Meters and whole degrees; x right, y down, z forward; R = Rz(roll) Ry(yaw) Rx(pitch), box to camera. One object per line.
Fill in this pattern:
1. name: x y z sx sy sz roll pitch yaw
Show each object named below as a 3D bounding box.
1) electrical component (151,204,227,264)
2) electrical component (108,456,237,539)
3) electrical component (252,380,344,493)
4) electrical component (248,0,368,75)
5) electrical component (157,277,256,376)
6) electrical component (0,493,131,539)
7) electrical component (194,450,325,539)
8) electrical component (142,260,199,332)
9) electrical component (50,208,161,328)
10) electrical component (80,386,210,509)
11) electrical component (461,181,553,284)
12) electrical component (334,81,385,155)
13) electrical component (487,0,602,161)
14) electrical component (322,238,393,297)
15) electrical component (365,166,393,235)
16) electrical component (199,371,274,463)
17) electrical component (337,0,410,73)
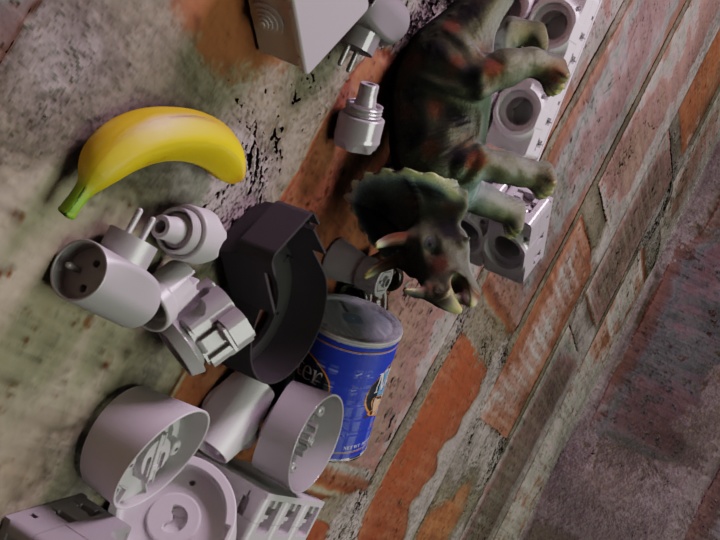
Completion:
1. electrical component: -0.131 -0.028 0.800 0.062 0.043 0.043 14 100 -65
2. electrical component: -0.157 0.219 0.920 0.108 0.108 0.060 -53 160 -27
3. electrical component: -0.058 0.155 1.009 0.099 0.064 0.099 24 90 -82
4. electrical component: -0.040 -0.211 0.803 0.099 0.048 0.099 -52 154 -27
5. electrical component: -0.126 0.047 0.856 0.057 0.078 0.058 -37 124 -15
6. electrical component: -0.242 0.260 0.827 0.089 0.062 0.150 0 113 -65
7. electrical component: -0.109 0.229 1.047 0.061 0.089 0.150 -63 157 -5
8. electrical component: -0.148 0.018 0.816 0.046 0.040 0.040 -48 153 -48
9. electrical component: -0.166 -0.005 0.747 0.079 0.043 0.077 -63 157 -7
10. electrical component: -0.172 0.143 0.857 0.099 0.064 0.099 -47 151 -36
11. electrical component: 0.127 -0.056 1.191 0.061 0.150 0.089 -48 152 -37
12. electrical component: 0.002 -0.139 0.975 0.043 0.043 0.062 -24 133 -58
13. electrical component: 0.174 -0.226 1.177 0.060 0.105 0.186 -4 116 -64
14. electrical component: 0.000 0.000 1.082 0.044 0.065 0.044 -47 151 -36
15. electrical component: 0.042 -0.065 1.126 0.080 0.051 0.080 -47 151 -36
16. electrical component: -0.116 0.143 1.004 0.077 0.044 0.079 -54 155 -25
17. electrical component: 0.002 -0.205 0.908 0.079 0.043 0.077 -66 157 2
